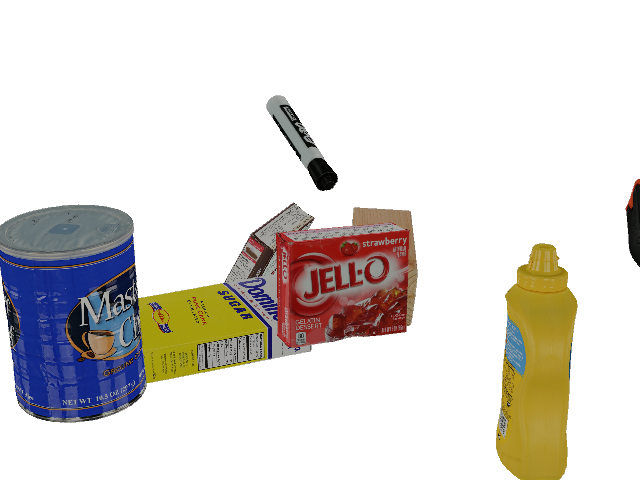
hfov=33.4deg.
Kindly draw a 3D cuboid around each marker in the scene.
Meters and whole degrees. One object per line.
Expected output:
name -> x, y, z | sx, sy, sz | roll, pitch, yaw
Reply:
marker -> -0.016, -0.080, 0.876 | 0.020, 0.020, 0.121 | 0, 38, -28

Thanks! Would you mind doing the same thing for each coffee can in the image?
coffee can -> -0.191, 0.054, 0.828 | 0.103, 0.140, 0.103 | -1, 21, 0

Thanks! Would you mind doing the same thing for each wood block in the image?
wood block -> 0.089, 0.034, 1.555 | 0.091, 0.090, 0.206 | 4, 25, 0

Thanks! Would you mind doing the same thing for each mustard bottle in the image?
mustard bottle -> 0.181, 0.096, 0.892 | 0.058, 0.192, 0.096 | 0, 16, 1

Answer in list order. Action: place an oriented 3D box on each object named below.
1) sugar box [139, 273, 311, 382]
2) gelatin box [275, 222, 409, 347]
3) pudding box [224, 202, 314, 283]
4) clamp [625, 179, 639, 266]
sugar box -> -0.105, 0.083, 1.030 | 0.176, 0.048, 0.093 | -12, 33, -16
gelatin box -> 0.015, 0.029, 0.717 | 0.089, 0.073, 0.030 | -5, 15, -22
pudding box -> -0.062, 0.014, 1.275 | 0.039, 0.090, 0.113 | 35, 32, 7
clamp -> 0.267, 0.021, 0.694 | 0.120, 0.039, 0.171 | -3, 46, -21
